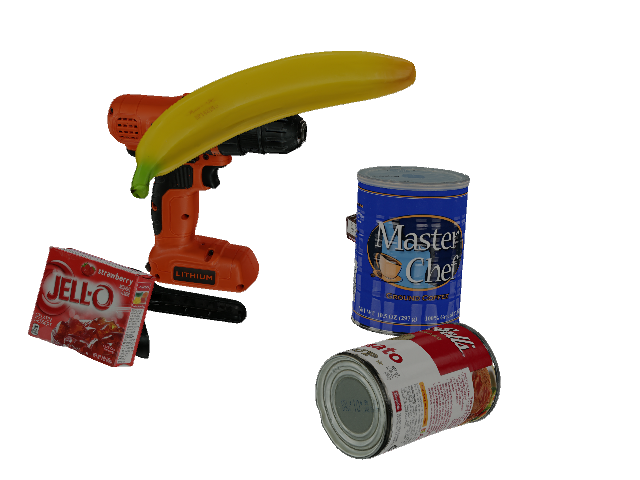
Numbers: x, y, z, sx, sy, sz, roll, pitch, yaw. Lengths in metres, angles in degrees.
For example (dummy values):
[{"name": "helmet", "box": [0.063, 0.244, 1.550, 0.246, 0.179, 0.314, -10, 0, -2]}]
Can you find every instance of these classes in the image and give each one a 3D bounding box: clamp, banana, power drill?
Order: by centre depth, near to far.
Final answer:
[{"name": "banana", "box": [-0.038, -0.082, 0.677, 0.197, 0.070, 0.037, -26, -36, -13]}, {"name": "power drill", "box": [-0.099, -0.046, 0.988, 0.184, 0.188, 0.057, 7, 30, 15]}, {"name": "clamp", "box": [-0.208, 0.067, 1.165, 0.210, 0.036, 0.164, 20, 21, 25]}]

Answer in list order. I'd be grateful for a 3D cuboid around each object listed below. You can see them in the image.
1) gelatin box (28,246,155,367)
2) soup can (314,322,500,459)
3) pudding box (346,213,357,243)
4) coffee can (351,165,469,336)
[{"name": "gelatin box", "box": [-0.178, 0.050, 0.827, 0.089, 0.073, 0.030, 17, 3, 25]}, {"name": "soup can", "box": [0.055, 0.094, 0.678, 0.102, 0.068, 0.069, -10, 6, -40]}, {"name": "pudding box", "box": [0.107, -0.017, 1.550, 0.113, 0.039, 0.090, -21, 35, -30]}, {"name": "coffee can", "box": [0.082, 0.008, 0.986, 0.103, 0.140, 0.103, 2, 12, -1]}]
